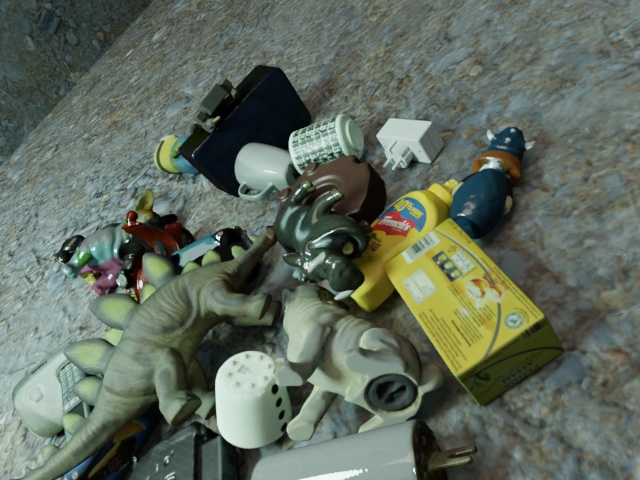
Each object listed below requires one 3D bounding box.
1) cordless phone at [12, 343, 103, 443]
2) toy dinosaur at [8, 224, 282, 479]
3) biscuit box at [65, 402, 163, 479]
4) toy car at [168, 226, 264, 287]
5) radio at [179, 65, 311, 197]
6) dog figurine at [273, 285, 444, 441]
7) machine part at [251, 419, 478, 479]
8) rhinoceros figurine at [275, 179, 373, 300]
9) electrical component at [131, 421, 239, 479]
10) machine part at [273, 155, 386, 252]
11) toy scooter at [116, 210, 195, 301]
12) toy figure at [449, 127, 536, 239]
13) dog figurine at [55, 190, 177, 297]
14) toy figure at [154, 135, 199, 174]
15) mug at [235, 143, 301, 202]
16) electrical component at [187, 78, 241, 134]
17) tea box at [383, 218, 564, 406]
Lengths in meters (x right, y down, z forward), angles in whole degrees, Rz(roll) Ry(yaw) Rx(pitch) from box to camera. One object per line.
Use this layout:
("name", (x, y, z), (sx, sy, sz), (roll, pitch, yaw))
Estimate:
("cordless phone", (-0.383, 0.260, 0.803), (0.146, 0.088, 0.184), (-39, 41, 3))
("toy dinosaur", (-0.206, 0.145, 0.678), (0.199, 0.105, 0.471), (31, 70, 21))
("biscuit box", (-0.259, 0.237, 0.730), (0.059, 0.062, 0.202), (9, 60, 44))
("toy car", (-0.170, 0.045, 0.814), (0.162, 0.109, 0.103), (-37, 12, -7))
("radio", (-0.132, -0.198, 0.991), (0.229, 0.131, 0.073), (-49, 37, -9))
("dog figurine", (0.036, 0.107, 0.587), (0.172, 0.121, 0.191), (4, 29, 3))
("machine part", (0.024, 0.219, 0.489), (0.243, 0.079, 0.079), (-21, 42, 23))
("rhinoceros figurine", (-0.001, -0.002, 0.637), (0.112, 0.073, 0.190), (-43, 32, -4))
("electrical component", (-0.151, 0.276, 0.603), (0.134, 0.058, 0.115), (-32, 40, 12))
("machine part", (0.011, -0.046, 0.781), (0.179, 0.056, 0.179), (-23, 42, 22))
("toy scooter", (-0.290, 0.027, 0.905), (0.075, 0.135, 0.184), (-12, 47, 31))
("toy figure", (0.202, -0.071, 0.637), (0.154, 0.064, 0.058), (-56, 2, -25))
("dog figurine", (-0.391, -0.001, 1.050), (0.219, 0.108, 0.192), (-46, 34, -13))
("toy figure", (-0.300, -0.182, 1.167), (0.180, 0.082, 0.089), (21, 66, 47))
("mug", (-0.087, -0.112, 0.912), (0.107, 0.080, 0.109), (12, 57, 36))
("electrical component", (-0.181, -0.227, 0.923), (0.102, 0.045, 0.078), (-60, 14, -25))
("tea box", (0.146, 0.065, 0.542), (0.098, 0.068, 0.170), (-36, 39, 8))
